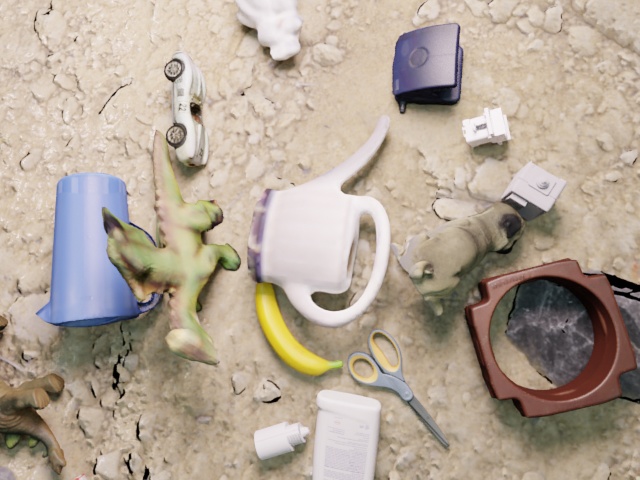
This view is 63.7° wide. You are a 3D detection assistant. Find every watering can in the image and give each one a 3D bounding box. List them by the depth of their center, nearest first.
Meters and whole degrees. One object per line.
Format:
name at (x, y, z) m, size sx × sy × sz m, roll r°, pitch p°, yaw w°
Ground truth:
watering can at (0.002, -0.041, 0.816) m, size 0.224 × 0.103 × 0.352 m, roll 6°, pitch 75°, yaw 9°

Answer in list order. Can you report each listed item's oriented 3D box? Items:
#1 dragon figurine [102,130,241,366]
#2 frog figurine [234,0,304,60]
dragon figurine at (-0.235, -0.006, 0.774) m, size 0.122 × 0.242 × 0.413 m, roll -26°, pitch 82°, yaw 9°
frog figurine at (-0.090, -0.389, 0.877) m, size 0.137 × 0.123 × 0.159 m, roll 5°, pitch 92°, yaw 41°
